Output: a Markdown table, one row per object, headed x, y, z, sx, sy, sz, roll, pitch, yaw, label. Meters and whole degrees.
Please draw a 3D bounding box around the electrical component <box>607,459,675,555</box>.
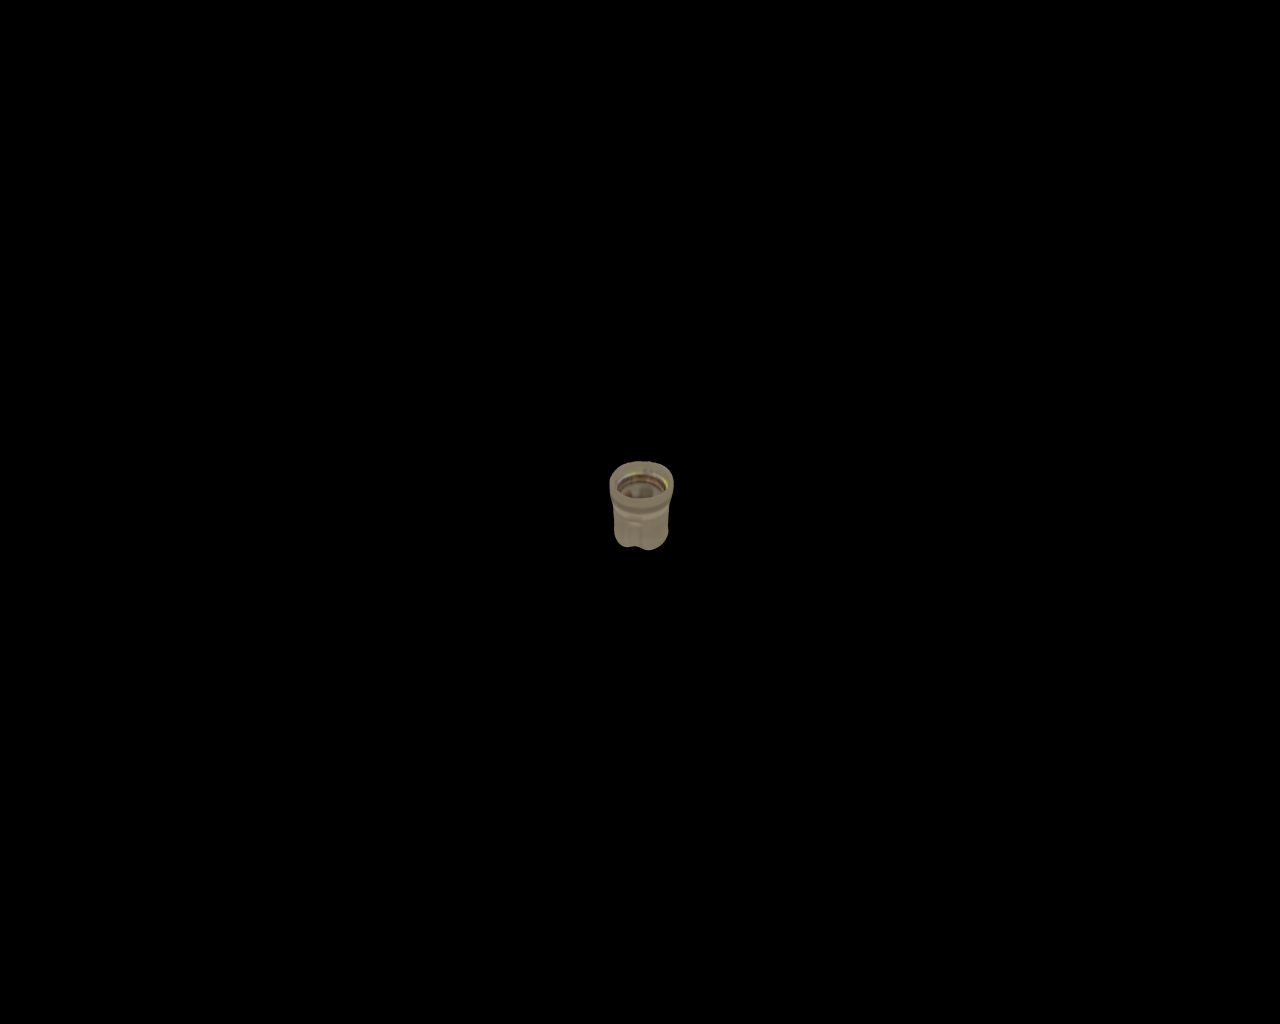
| x | y | z | sx | sy | sz | roll | pitch | yaw | label |
| --- | --- | --- | --- | --- | --- | --- | --- | --- | --- |
| 0.001 | -0.003 | 0.650 | 0.040 | 0.046 | 0.040 | 0 | 39 | 0 | electrical component |
